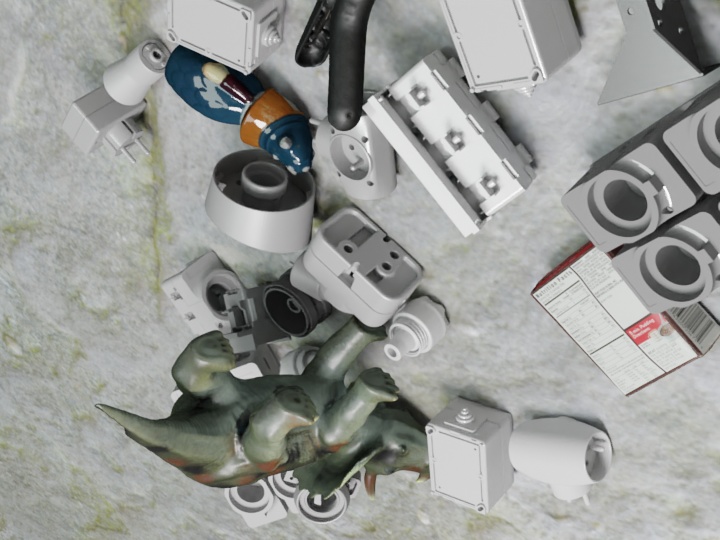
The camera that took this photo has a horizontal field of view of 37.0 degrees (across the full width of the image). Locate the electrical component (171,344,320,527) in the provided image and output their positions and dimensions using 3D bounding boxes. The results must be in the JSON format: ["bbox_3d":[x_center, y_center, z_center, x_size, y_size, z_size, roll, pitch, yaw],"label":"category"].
[{"bbox_3d":[-0.113,0.182,1.170,0.105,0.060,0.186,-21,109,16],"label":"electrical component"}]

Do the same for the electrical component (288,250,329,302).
[{"bbox_3d":[-0.028,0.011,0.994,0.078,0.040,0.040,28,138,25],"label":"electrical component"}]

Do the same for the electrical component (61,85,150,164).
[{"bbox_3d":[-0.238,-0.137,1.050,0.076,0.066,0.047,49,143,-1],"label":"electrical component"}]

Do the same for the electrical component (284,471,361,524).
[{"bbox_3d":[-0.039,0.224,1.112,0.078,0.057,0.058,18,115,-8],"label":"electrical component"}]

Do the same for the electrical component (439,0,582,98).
[{"bbox_3d":[0.101,-0.161,0.702,0.062,0.061,0.096,0,122,44],"label":"electrical component"}]

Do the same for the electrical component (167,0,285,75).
[{"bbox_3d":[-0.100,-0.207,0.865,0.096,0.061,0.061,26,138,15],"label":"electrical component"}]

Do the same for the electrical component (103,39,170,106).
[{"bbox_3d":[-0.204,-0.185,0.997,0.065,0.044,0.044,-25,103,47],"label":"electrical component"}]

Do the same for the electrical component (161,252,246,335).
[{"bbox_3d":[-0.155,0.032,1.129,0.056,0.050,0.089,-22,105,51],"label":"electrical component"}]

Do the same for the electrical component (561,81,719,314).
[{"bbox_3d":[0.226,-0.052,0.675,0.105,0.060,0.186,51,143,-3],"label":"electrical component"}]

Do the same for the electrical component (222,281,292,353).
[{"bbox_3d":[-0.105,0.046,1.078,0.042,0.081,0.063,-12,91,48],"label":"electrical component"}]

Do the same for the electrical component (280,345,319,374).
[{"bbox_3d":[-0.051,0.097,1.089,0.043,0.043,0.062,54,141,-7],"label":"electrical component"}]

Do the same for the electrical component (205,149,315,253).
[{"bbox_3d":[-0.087,-0.059,0.948,0.099,0.099,0.064,32,133,20],"label":"electrical component"}]

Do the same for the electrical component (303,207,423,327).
[{"bbox_3d":[0.000,0.000,0.946,0.095,0.054,0.059,43,142,7],"label":"electrical component"}]

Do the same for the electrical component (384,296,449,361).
[{"bbox_3d":[0.046,0.055,0.941,0.043,0.062,0.043,26,137,27],"label":"electrical component"}]

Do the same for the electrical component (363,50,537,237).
[{"bbox_3d":[0.069,-0.095,0.788,0.063,0.079,0.121,-37,94,31],"label":"electrical component"}]

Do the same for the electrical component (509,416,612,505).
[{"bbox_3d":[0.178,0.170,0.927,0.077,0.044,0.079,0,122,44],"label":"electrical component"}]

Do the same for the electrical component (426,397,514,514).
[{"bbox_3d":[0.103,0.161,0.985,0.062,0.061,0.096,14,123,34],"label":"electrical component"}]

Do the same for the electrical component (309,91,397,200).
[{"bbox_3d":[-0.009,-0.105,0.873,0.079,0.044,0.077,20,134,33],"label":"electrical component"}]
